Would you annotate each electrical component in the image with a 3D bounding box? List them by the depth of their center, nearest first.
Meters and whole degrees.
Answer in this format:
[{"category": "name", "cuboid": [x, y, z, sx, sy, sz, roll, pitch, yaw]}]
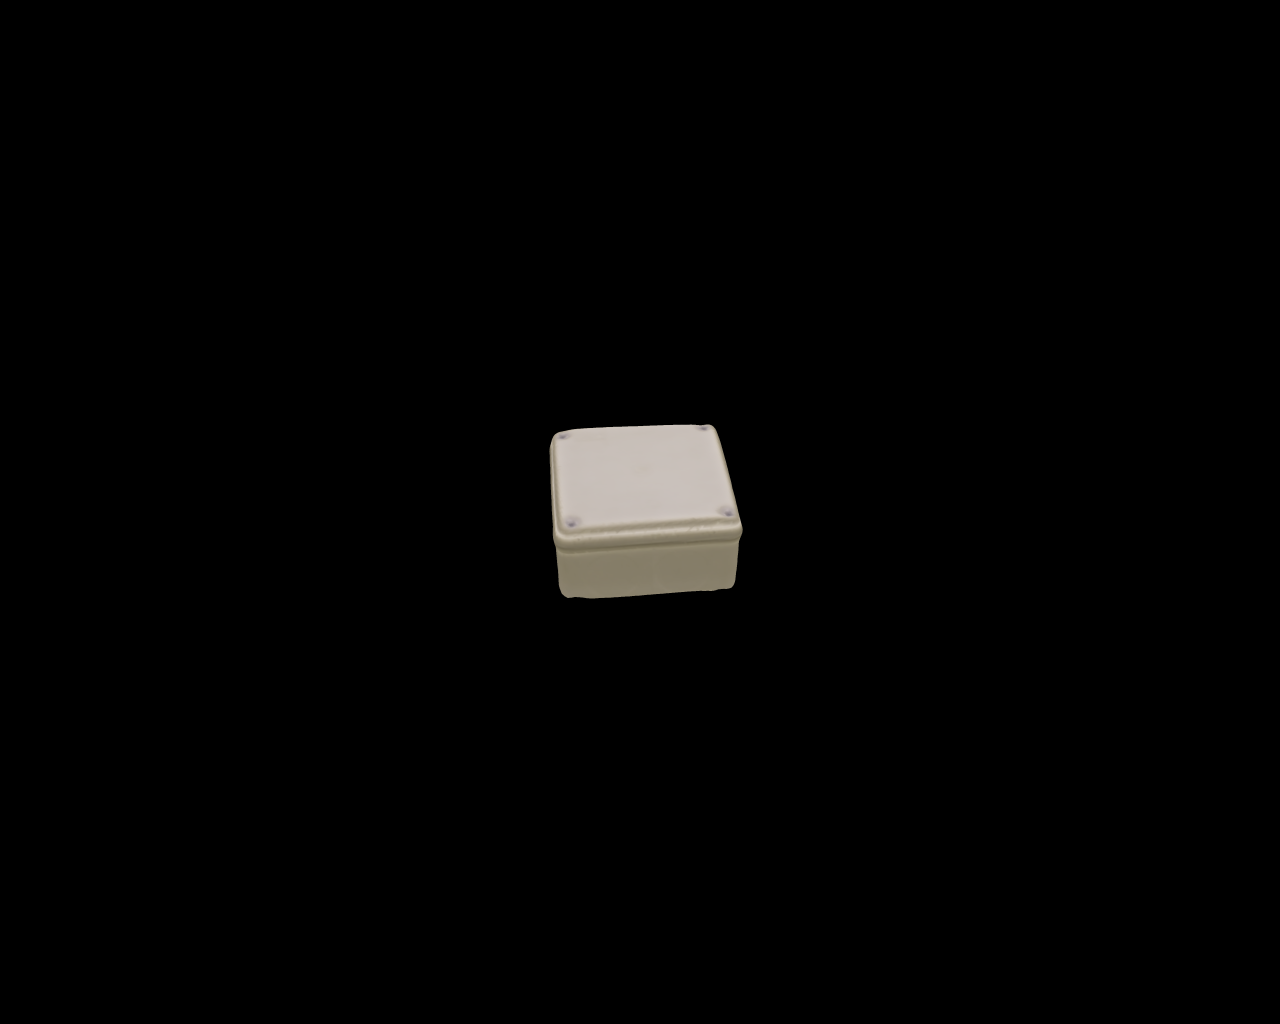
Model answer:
[{"category": "electrical component", "cuboid": [0.001, -0.003, 0.650, 0.109, 0.056, 0.109, -3, 37, -4]}]
